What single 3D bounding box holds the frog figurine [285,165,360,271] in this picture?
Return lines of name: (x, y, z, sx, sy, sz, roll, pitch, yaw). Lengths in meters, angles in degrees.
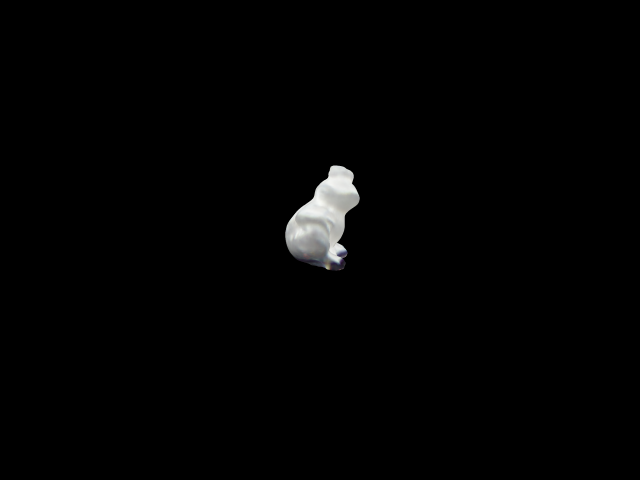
frog figurine: (0.003, -0.043, 0.850, 0.123, 0.158, 0.138, 5, 13, 24)
